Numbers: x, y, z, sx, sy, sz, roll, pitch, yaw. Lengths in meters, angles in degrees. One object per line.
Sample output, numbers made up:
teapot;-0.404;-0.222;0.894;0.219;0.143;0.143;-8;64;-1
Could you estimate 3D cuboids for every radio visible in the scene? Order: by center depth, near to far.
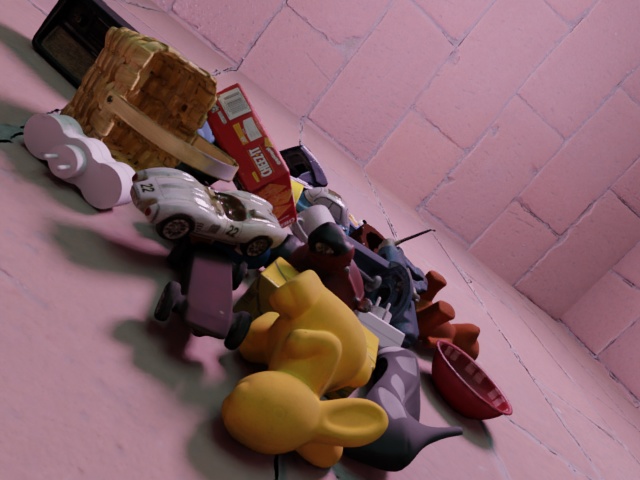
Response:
radio;-0.356;-0.305;0.903;0.230;0.131;0.073;41;12;7

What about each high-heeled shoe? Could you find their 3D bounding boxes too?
high-heeled shoe;0.061;0.190;0.644;0.145;0.086;0.249;1;8;-17

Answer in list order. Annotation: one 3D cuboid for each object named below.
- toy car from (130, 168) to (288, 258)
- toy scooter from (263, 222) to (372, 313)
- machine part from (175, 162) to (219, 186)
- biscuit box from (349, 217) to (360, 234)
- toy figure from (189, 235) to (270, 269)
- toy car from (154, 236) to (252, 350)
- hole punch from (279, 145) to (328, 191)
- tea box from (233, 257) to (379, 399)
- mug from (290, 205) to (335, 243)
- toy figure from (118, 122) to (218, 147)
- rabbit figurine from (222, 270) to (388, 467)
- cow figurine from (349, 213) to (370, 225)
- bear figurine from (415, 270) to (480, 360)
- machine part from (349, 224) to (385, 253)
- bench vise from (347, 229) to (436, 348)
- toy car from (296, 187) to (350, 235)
toy car;-0.123;-0.031;0.619;0.201;0.056;0.074;16;33;-48
toy scooter;0.002;0.051;0.738;0.135;0.184;0.075;52;56;-14
machine part;-0.209;-0.110;0.877;0.084;0.039;0.139;37;15;12
biscuit box;0.067;-0.008;1.212;0.203;0.059;0.063;42;14;8
toy figure;-0.136;-0.005;0.699;0.154;0.064;0.058;24;59;-33
toy car;-0.122;0.053;0.566;0.089;0.053;0.202;29;13;-19
hole punch;-0.047;-0.147;1.203;0.115;0.092;0.142;29;-18;-31
tea box;-0.014;0.105;0.651;0.169;0.068;0.098;39;15;-1
mug;-0.002;-0.003;0.989;0.107;0.081;0.109;57;17;23
toy figure;-0.242;-0.179;0.869;0.180;0.089;0.082;-3;82;-49
rabbit figurine;-0.023;0.138;0.502;0.162;0.122;0.173;49;29;0
cow figurine;0.115;0.001;1.289;0.167;0.068;0.098;48;10;16
bear figurine;0.247;0.166;1.013;0.196;0.132;0.120;29;34;-19
machine part;0.117;0.052;1.083;0.179;0.056;0.179;42;25;-25
bench vise;0.096;0.055;0.893;0.240;0.129;0.224;36;48;-34
toy car;0.006;-0.056;1.123;0.161;0.103;0.109;39;13;-11
